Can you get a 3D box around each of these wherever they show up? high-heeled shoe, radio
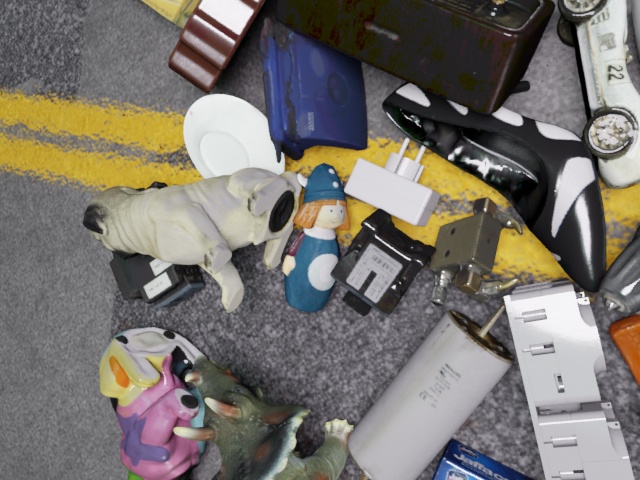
[{"bbox_3d":[0.146,-0.060,0.478,0.145,0.086,0.249,-10,60,2],"label":"high-heeled shoe"},{"bbox_3d":[0.085,-0.207,0.489,0.230,0.131,0.073,32,136,19],"label":"radio"}]

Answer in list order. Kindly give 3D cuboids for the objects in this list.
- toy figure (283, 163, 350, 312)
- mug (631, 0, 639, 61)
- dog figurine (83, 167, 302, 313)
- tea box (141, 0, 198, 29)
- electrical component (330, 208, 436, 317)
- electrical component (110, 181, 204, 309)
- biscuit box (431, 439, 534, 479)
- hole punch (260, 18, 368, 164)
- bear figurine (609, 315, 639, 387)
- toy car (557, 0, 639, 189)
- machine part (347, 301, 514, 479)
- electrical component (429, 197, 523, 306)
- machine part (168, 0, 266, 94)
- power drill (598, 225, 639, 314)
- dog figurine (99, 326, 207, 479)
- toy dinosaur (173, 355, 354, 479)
[{"bbox_3d":[-0.001,-0.002,0.567,0.058,0.064,0.154,19,107,26],"label":"toy figure"},{"bbox_3d":[0.302,-0.152,0.428,0.081,0.109,0.107,-7,100,17],"label":"mug"},{"bbox_3d":[-0.135,-0.037,0.575,0.191,0.172,0.121,27,139,22],"label":"dog figurine"},{"bbox_3d":[-0.191,-0.332,0.655,0.170,0.068,0.098,41,103,20],"label":"tea box"},{"bbox_3d":[0.052,0.035,0.534,0.075,0.048,0.119,39,124,8],"label":"electrical component"},{"bbox_3d":[-0.198,0.013,0.658,0.115,0.058,0.134,-30,78,21],"label":"electrical component"},{"bbox_3d":[0.198,0.259,0.483,0.203,0.063,0.059,22,97,21],"label":"biscuit box"},{"bbox_3d":[-0.005,-0.146,0.552,0.092,0.115,0.142,-3,88,15],"label":"hole punch"},{"bbox_3d":[0.289,0.116,0.376,0.120,0.195,0.132,-21,80,24],"label":"bear figurine"},{"bbox_3d":[0.245,-0.143,0.463,0.056,0.073,0.201,-10,85,23],"label":"toy car"},{"bbox_3d":[0.103,0.154,0.516,0.079,0.079,0.243,40,104,18],"label":"machine part"},{"bbox_3d":[0.146,0.013,0.504,0.078,0.045,0.102,-32,35,54],"label":"electrical component"},{"bbox_3d":[-0.098,-0.239,0.564,0.056,0.179,0.179,30,103,-17],"label":"machine part"},{"bbox_3d":[0.346,0.007,0.366,0.232,0.085,0.208,-46,44,-12],"label":"power drill"},{"bbox_3d":[-0.204,0.236,0.631,0.192,0.108,0.219,33,104,19],"label":"dog figurine"},{"bbox_3d":[-0.039,0.308,0.513,0.131,0.192,0.404,-10,84,24],"label":"toy dinosaur"}]
